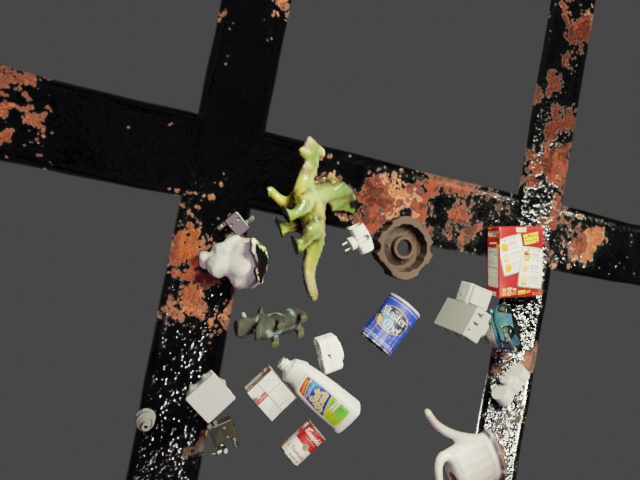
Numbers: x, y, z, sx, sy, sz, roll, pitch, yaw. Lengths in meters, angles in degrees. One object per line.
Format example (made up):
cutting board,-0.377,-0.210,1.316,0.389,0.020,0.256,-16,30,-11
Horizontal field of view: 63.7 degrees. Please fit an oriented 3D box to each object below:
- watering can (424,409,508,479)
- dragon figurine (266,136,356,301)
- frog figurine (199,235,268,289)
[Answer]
watering can,0.426,0.625,1.508,0.225,0.104,0.346,-17,97,-19
dragon figurine,0.004,-0.068,1.356,0.245,0.122,0.405,-27,109,-25
frog figurine,-0.215,0.058,1.289,0.159,0.124,0.136,-8,107,17
